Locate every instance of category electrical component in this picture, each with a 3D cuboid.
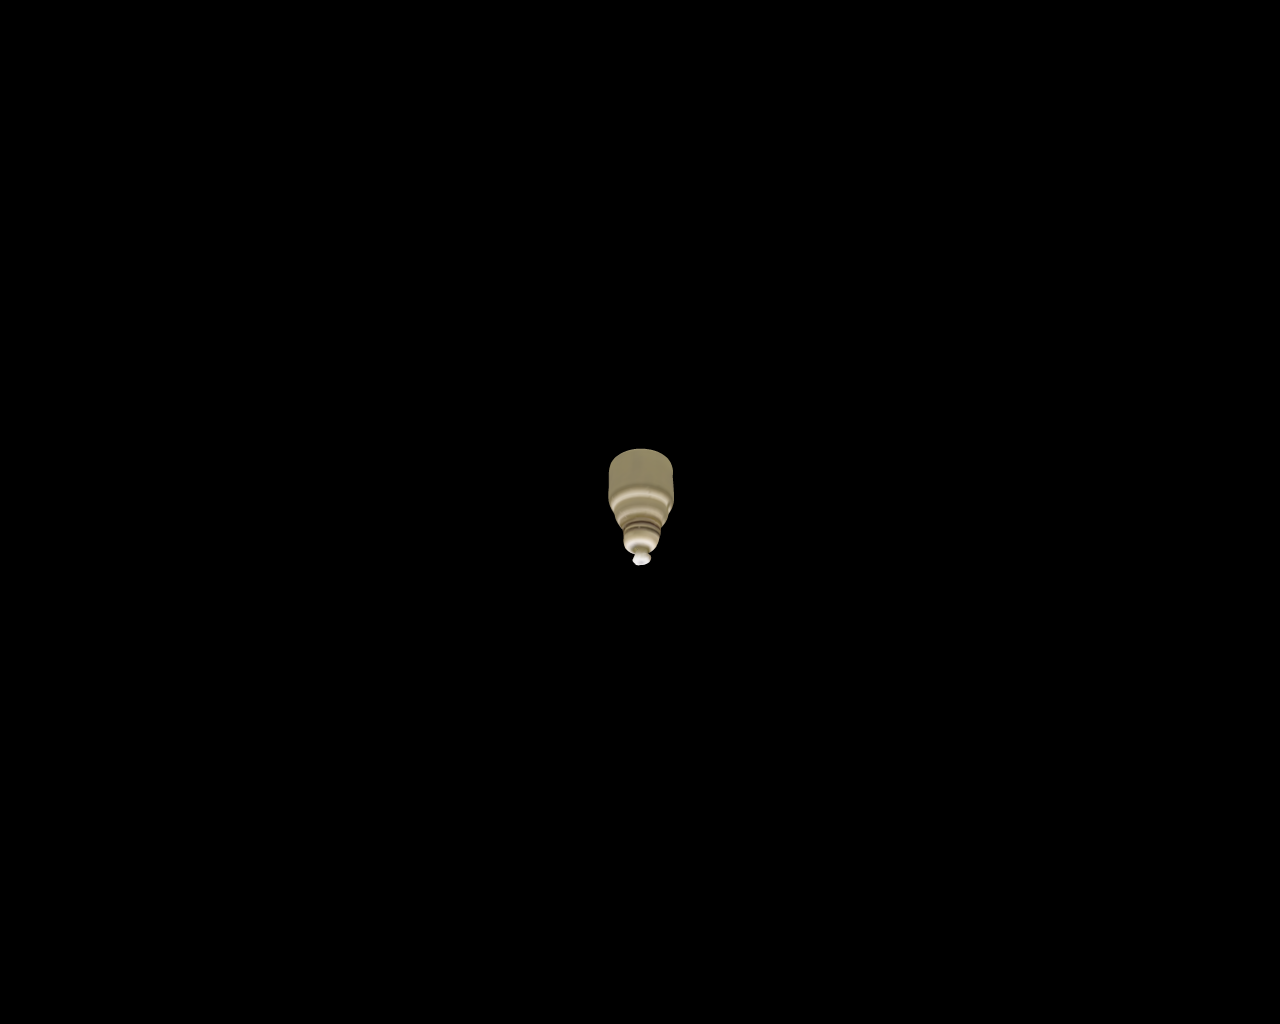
[{"bbox_3d":[0.001,-0.003,0.650,0.040,0.078,0.040,0,-35,0],"label":"electrical component"}]
